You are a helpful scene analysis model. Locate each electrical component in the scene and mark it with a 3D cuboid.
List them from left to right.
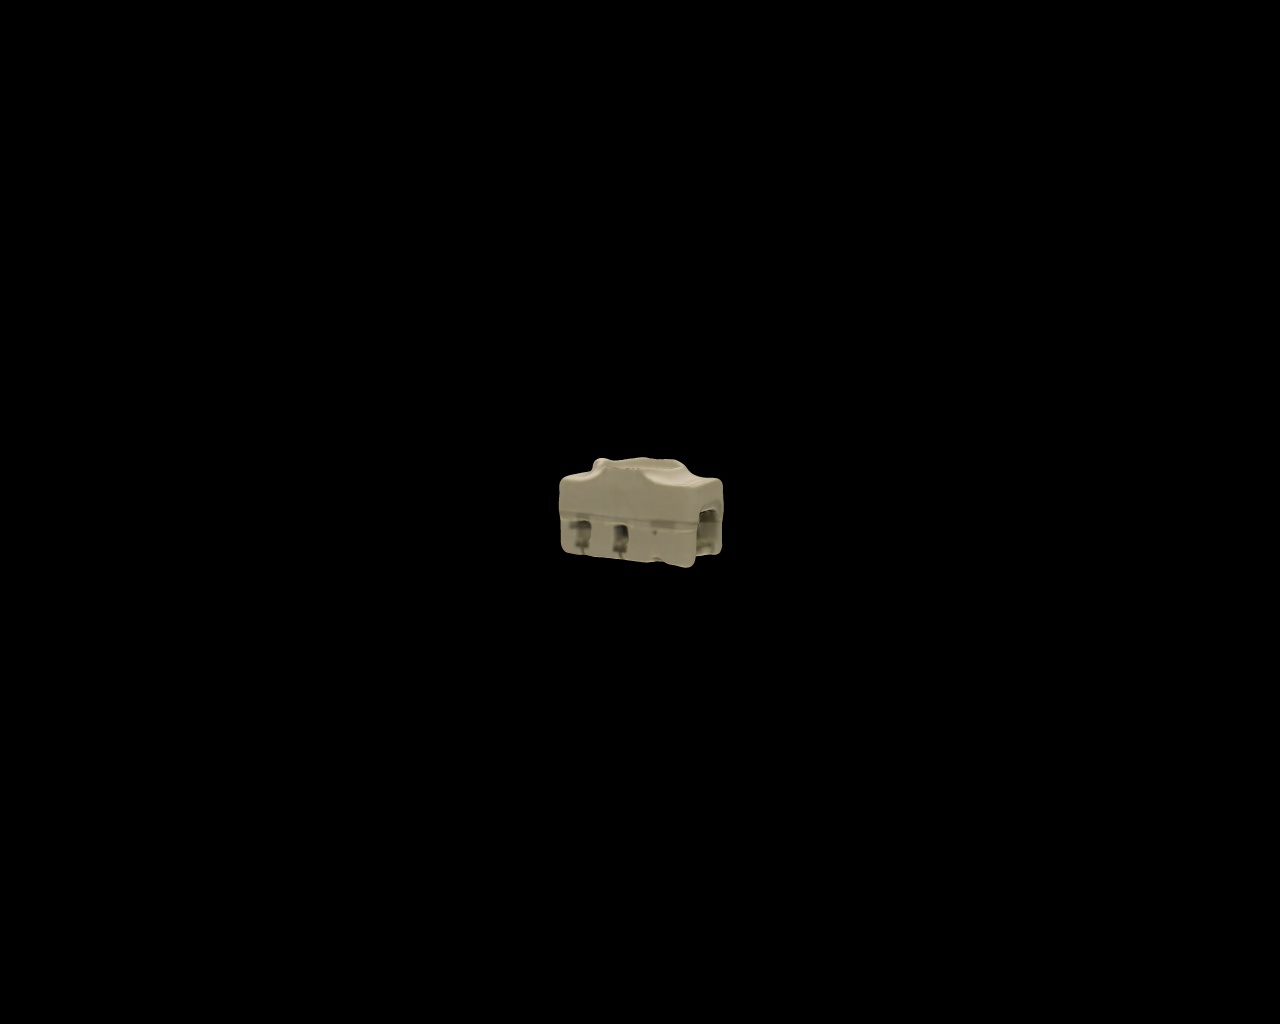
[{"bbox_3d":[0.001,-0.003,0.650,0.089,0.055,0.050,5,12,28],"label":"electrical component"}]
